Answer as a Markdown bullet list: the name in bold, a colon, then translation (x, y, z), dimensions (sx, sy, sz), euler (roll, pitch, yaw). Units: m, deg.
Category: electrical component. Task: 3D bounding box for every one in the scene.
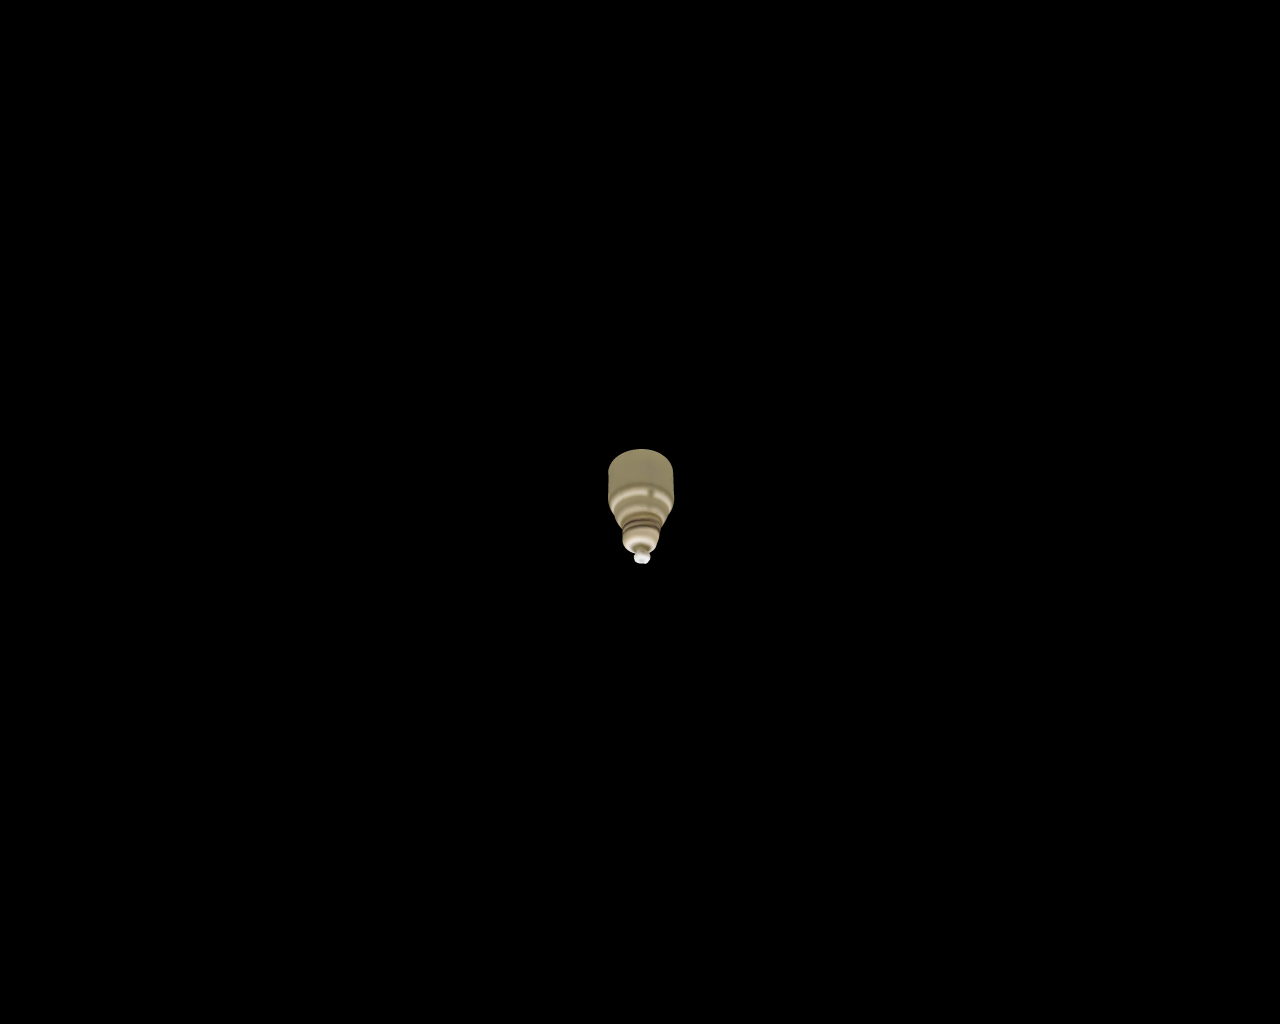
- **electrical component**: translation (0.001, -0.003, 0.650), dimensions (0.040, 0.078, 0.040), euler (0, -37, 0)
